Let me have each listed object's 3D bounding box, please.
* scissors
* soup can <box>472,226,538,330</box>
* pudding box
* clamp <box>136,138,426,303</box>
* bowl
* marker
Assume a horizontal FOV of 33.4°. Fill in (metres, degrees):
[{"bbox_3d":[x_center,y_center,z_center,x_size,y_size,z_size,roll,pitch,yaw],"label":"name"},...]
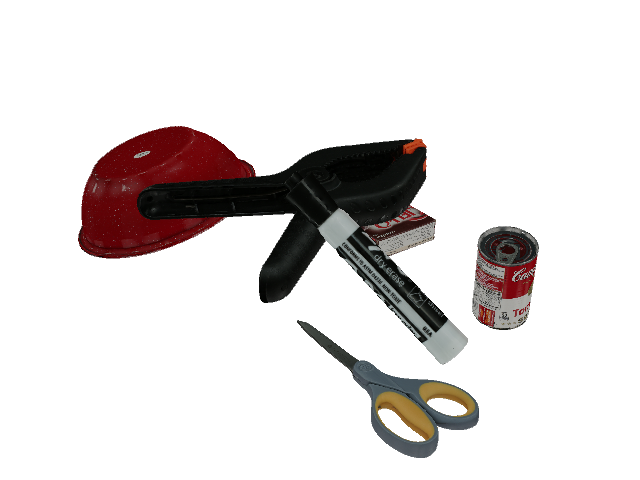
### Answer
[{"bbox_3d":[0.058,0.111,0.885,0.096,0.016,0.202,-8,29,-19],"label":"scissors"},{"bbox_3d":[0.210,0.044,1.225,0.068,0.102,0.068,-1,39,0],"label":"soup can"},{"bbox_3d":[0.096,-0.018,1.539,0.113,0.039,0.090,-21,35,-31],"label":"pudding box"},{"bbox_3d":[-0.013,-0.032,0.752,0.209,0.036,0.165,-27,38,-36],"label":"clamp"},{"bbox_3d":[-0.139,-0.051,0.898,0.162,0.055,0.162,-16,28,9],"label":"bowl"},{"bbox_3d":[0.026,0.012,0.533,0.020,0.121,0.020,-44,0,0],"label":"marker"}]
